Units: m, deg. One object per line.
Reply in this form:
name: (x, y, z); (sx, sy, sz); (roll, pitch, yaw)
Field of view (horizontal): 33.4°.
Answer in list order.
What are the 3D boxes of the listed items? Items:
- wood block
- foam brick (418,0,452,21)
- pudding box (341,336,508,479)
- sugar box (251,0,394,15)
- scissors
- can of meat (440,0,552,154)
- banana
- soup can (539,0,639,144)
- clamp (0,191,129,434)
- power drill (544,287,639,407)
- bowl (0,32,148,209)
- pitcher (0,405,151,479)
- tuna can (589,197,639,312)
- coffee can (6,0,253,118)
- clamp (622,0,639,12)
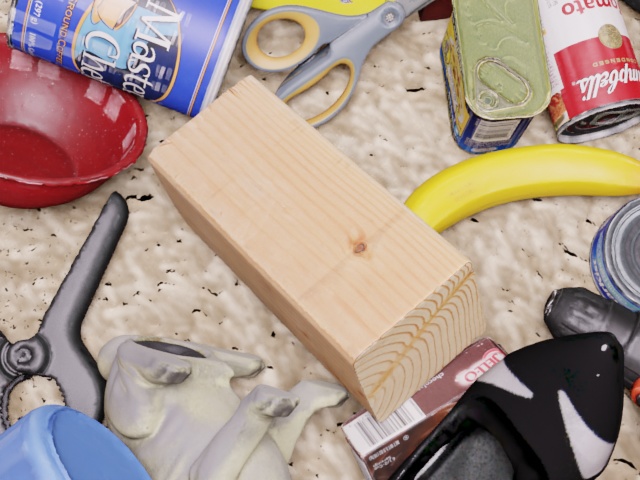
wood block: (-0.005, 0.001, 0.664); (0.090, 0.090, 0.206); (-40, 57, -11)
foam brick: (0.091, -0.206, 0.774); (0.051, 0.053, 0.078); (-10, 75, -4)
pudding box: (0.079, 0.125, 0.673); (0.113, 0.090, 0.039); (-29, 36, -6)
sugar box: (-0.027, -0.209, 0.749); (0.176, 0.093, 0.048); (7, 38, -1)
scissors: (0.028, -0.162, 0.733); (0.096, 0.016, 0.202); (40, 103, -15)
can of meat: (0.117, -0.117, 0.736); (0.057, 0.084, 0.102); (-5, 76, -3)
banana: (0.131, -0.032, 0.737); (0.197, 0.037, 0.070); (-20, 67, -8)
soup can: (0.185, -0.127, 0.749); (0.068, 0.068, 0.102); (-12, 76, -5)
clamp: (-0.184, 0.070, 0.705); (0.164, 0.036, 0.210); (-18, 80, -8)
power drill: (0.205, 0.125, 0.654); (0.184, 0.057, 0.187); (28, 47, 6)
bowl: (-0.199, -0.071, 0.707); (0.162, 0.055, 0.162); (16, 38, -13)
pitcher: (-0.208, 0.198, 0.598); (0.243, 0.145, 0.149); (-41, 83, 7)
tuna can: (0.232, 0.012, 0.733); (0.086, 0.034, 0.086); (0, 76, -2)
coffee can: (-0.124, -0.151, 0.715); (0.140, 0.103, 0.103); (21, 76, -7)
clamp: (0.251, -0.175, 0.767); (0.120, 0.039, 0.171); (-33, 60, 2)
